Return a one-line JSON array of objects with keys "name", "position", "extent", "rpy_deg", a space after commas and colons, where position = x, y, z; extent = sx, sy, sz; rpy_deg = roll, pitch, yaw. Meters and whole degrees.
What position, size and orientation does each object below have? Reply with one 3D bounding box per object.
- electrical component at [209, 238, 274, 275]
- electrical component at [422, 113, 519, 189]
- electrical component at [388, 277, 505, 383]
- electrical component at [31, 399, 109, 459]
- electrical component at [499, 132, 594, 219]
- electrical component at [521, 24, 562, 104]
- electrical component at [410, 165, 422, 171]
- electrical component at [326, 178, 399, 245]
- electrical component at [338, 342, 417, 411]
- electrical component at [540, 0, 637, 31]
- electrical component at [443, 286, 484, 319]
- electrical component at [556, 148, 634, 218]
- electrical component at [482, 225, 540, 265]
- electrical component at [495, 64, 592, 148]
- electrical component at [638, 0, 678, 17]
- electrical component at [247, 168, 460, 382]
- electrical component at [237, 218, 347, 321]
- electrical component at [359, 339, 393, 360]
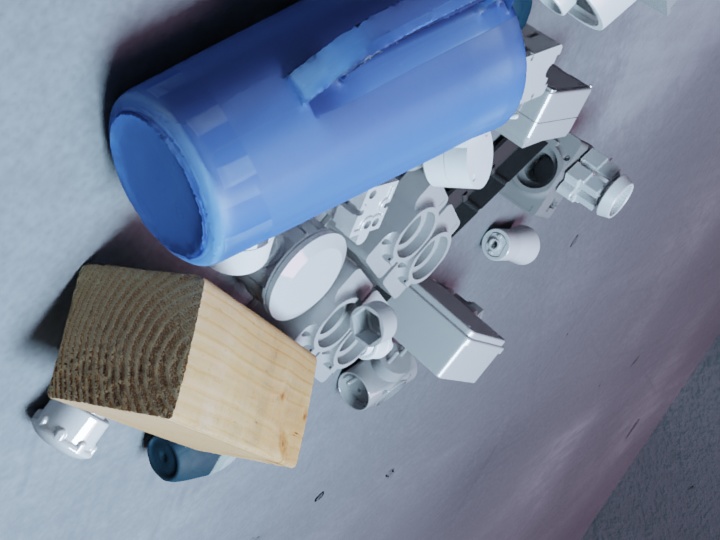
[{"name": "electrical component", "position": [-0.083, -0.030, 0.730], "extent": [0.055, 0.055, 0.047], "rpy_deg": [-32, 153, -35]}, {"name": "electrical component", "position": [0.082, -0.123, 0.800], "extent": [0.052, 0.074, 0.138], "rpy_deg": [-51, 137, -45]}, {"name": "electrical component", "position": [0.073, 0.055, 1.048], "extent": [0.056, 0.109, 0.109], "rpy_deg": [-52, 156, 9]}, {"name": "electrical component", "position": [-0.189, 0.094, 0.732], "extent": [0.062, 0.048, 0.048], "rpy_deg": [-55, 156, -8]}, {"name": "electrical component", "position": [0.189, -0.103, 1.098], "extent": [0.089, 0.050, 0.056], "rpy_deg": [-58, 156, 14]}, {"name": "electrical component", "position": [0.111, -0.166, 0.870], "extent": [0.089, 0.056, 0.050], "rpy_deg": [-27, 146, -42]}, {"name": "electrical component", "position": [0.028, -0.100, 0.834], "extent": [0.055, 0.045, 0.045], "rpy_deg": [-3, 127, -59]}, {"name": "electrical component", "position": [-0.009, -0.061, 0.810], "extent": [0.048, 0.055, 0.066], "rpy_deg": [-20, 141, -49]}, {"name": "electrical component", "position": [0.027, 0.100, 1.094], "extent": [0.077, 0.044, 0.079], "rpy_deg": [-26, 162, -42]}, {"name": "electrical component", "position": [0.161, -0.228, 0.815], "extent": [0.060, 0.108, 0.108], "rpy_deg": [-47, 156, 6]}, {"name": "electrical component", "position": [0.095, 0.049, 1.140], "extent": [0.048, 0.055, 0.066], "rpy_deg": [-35, 151, -31]}, {"name": "electrical component", "position": [0.240, -0.084, 1.080], "extent": [0.066, 0.055, 0.048], "rpy_deg": [-42, 156, -22]}, {"name": "electrical component", "position": [0.162, -0.027, 1.169], "extent": [0.065, 0.044, 0.044], "rpy_deg": [-1, 126, -54]}, {"name": "electrical component", "position": [0.158, -0.151, 0.964], "extent": [0.096, 0.062, 0.061], "rpy_deg": [-17, 139, -51]}, {"name": "electrical component", "position": [0.204, -0.286, 0.806], "extent": [0.060, 0.105, 0.186], "rpy_deg": [-49, 155, -4]}, {"name": "electrical component", "position": [0.000, 0.000, 0.904], "extent": [0.186, 0.060, 0.105], "rpy_deg": [-49, 155, -5]}, {"name": "electrical component", "position": [-0.053, -0.006, 0.817], "extent": [0.080, 0.051, 0.080], "rpy_deg": [-39, 153, -25]}, {"name": "electrical component", "position": [0.004, 0.070, 1.040], "extent": [0.061, 0.035, 0.035], "rpy_deg": [-2, 127, -56]}]
